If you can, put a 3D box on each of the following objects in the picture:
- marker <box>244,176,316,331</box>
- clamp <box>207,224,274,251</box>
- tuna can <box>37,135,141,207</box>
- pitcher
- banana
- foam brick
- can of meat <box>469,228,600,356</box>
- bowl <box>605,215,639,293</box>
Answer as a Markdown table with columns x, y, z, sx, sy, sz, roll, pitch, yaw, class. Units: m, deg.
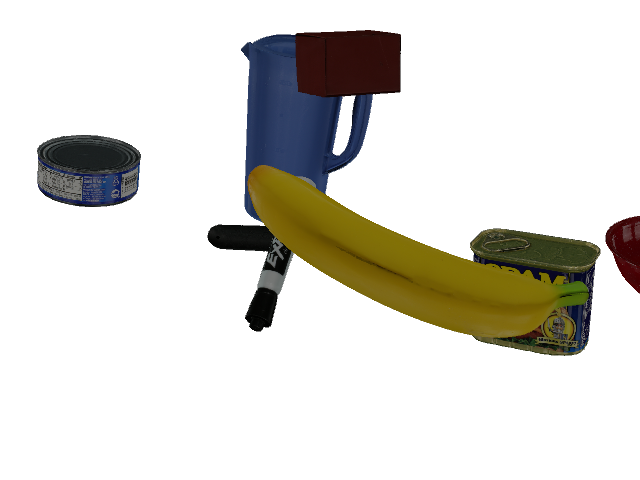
| x | y | z | sx | sy | sz | roll | pitch | yaw | class |
| --- | --- | --- | --- | --- | --- | --- | --- | --- | --- |
| -0.028 | 0.009 | 0.755 | 0.020 | 0.121 | 0.020 | 14 | -27 | 7 | marker |
| -0.009 | -0.002 | 1.150 | 0.210 | 0.036 | 0.164 | 26 | 36 | 14 | clamp |
| -0.196 | -0.059 | 0.904 | 0.086 | 0.034 | 0.086 | 6 | 24 | -3 | tuna can |
| -0.029 | -0.143 | 1.416 | 0.144 | 0.243 | 0.149 | -3 | 25 | -21 | pitcher |
| 0.035 | 0.008 | 0.550 | 0.198 | 0.037 | 0.069 | 23 | 18 | 19 | banana |
| 0.024 | -0.153 | 0.918 | 0.078 | 0.051 | 0.053 | -8 | 17 | -28 | foam brick |
| 0.175 | 0.043 | 0.883 | 0.102 | 0.084 | 0.057 | 10 | 25 | 25 | can of meat |
| 0.388 | 0.028 | 1.157 | 0.162 | 0.055 | 0.162 | 0 | 26 | 0 | bowl |
